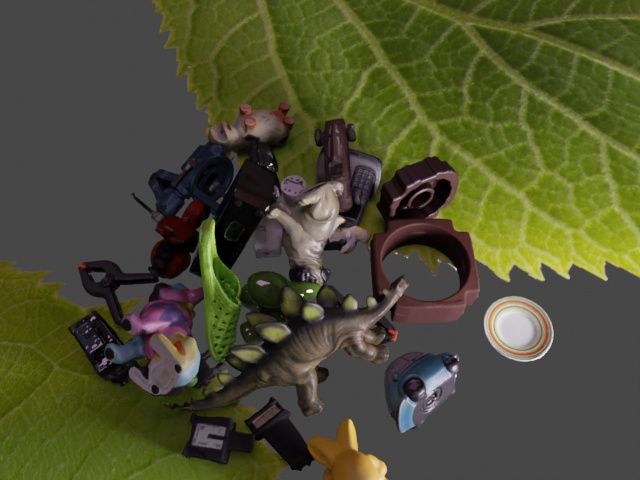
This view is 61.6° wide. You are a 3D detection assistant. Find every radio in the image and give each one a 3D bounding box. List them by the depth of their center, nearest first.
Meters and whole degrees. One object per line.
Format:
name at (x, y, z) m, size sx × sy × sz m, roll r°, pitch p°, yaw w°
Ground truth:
radio at (-0.168, -0.030, 1.031) m, size 0.073 × 0.229 × 0.131 m, roll 25°, pitch 29°, yaw -15°

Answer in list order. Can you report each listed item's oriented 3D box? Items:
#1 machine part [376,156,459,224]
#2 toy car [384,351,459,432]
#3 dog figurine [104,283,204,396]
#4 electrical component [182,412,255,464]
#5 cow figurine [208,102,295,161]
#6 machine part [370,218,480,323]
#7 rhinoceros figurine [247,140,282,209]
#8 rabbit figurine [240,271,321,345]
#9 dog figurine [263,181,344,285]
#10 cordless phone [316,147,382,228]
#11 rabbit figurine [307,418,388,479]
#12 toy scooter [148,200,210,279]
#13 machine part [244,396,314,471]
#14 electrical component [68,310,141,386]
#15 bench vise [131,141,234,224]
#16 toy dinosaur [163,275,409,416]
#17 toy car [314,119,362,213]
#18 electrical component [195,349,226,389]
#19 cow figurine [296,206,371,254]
machine part at (0.203, -0.096, 1.118) m, size 0.179 × 0.179 × 0.056 m, roll -21°, pitch 59°, yaw -11°
toy car at (0.169, 0.249, 0.951) m, size 0.162 × 0.109 × 0.103 m, roll -33°, pitch 46°, yaw -27°
dog figurine at (-0.253, 0.159, 0.955) m, size 0.192 × 0.108 × 0.219 m, roll 35°, pitch 24°, yaw 10°
electrical component at (-0.170, 0.343, 0.926) m, size 0.119 × 0.047 × 0.075 m, roll 4°, pitch 60°, yaw 4°
cow figurine at (-0.165, -0.250, 1.255) m, size 0.195 × 0.127 × 0.085 m, roll -11°, pitch 59°, yaw -22°
machine part at (0.203, 0.061, 1.071) m, size 0.202 × 0.087 × 0.201 m, roll -1°, pitch 59°, yaw -1°
rhinoceros figurine at (-0.123, -0.138, 1.180) m, size 0.073 × 0.112 × 0.190 m, roll -5°, pitch 51°, yaw -5°
rabbit figurine at (-0.081, 0.120, 0.988) m, size 0.159 × 0.170 × 0.121 m, roll 4°, pitch 60°, yaw 4°
dog figurine at (-0.003, -0.004, 1.054) m, size 0.172 × 0.190 × 0.121 m, roll -23°, pitch 12°, yaw 21°
cordless phone at (0.049, -0.107, 1.185) m, size 0.147 × 0.088 × 0.184 m, roll 18°, pitch 79°, yaw 11°
rabbit figurine at (0.056, 0.366, 0.839) m, size 0.122 × 0.173 × 0.162 m, roll -24°, pitch 66°, yaw -8°
toy scooter at (-0.285, 0.006, 1.046) m, size 0.075 × 0.135 × 0.183 m, roll 31°, pitch 105°, yaw 3°
machine part at (-0.066, 0.340, 0.930) m, size 0.084 × 0.039 × 0.139 m, roll -34°, pitch 52°, yaw -28°
electrical component at (-0.390, 0.194, 0.970) m, size 0.058 × 0.134 × 0.115 m, roll -39°, pitch 65°, yaw -18°
bench vise at (-0.251, -0.098, 1.155) m, size 0.241 × 0.128 × 0.223 m, roll 34°, pitch 68°, yaw 24°
toy dinosaur at (-0.049, 0.195, 0.927) m, size 0.471 × 0.198 × 0.105 m, roll -38°, pitch 19°, yaw 6°
toy car at (0.036, -0.158, 1.136) m, size 0.089 × 0.053 × 0.202 m, roll -5°, pitch 86°, yaw 16°
electrical component at (-0.227, 0.244, 1.002) m, size 0.094 × 0.021 × 0.063 m, roll -33°, pitch 64°, yaw -18°
cow figurine at (0.018, -0.009, 1.120) m, size 0.167 × 0.068 × 0.098 m, roll 22°, pitch 91°, yaw 16°
